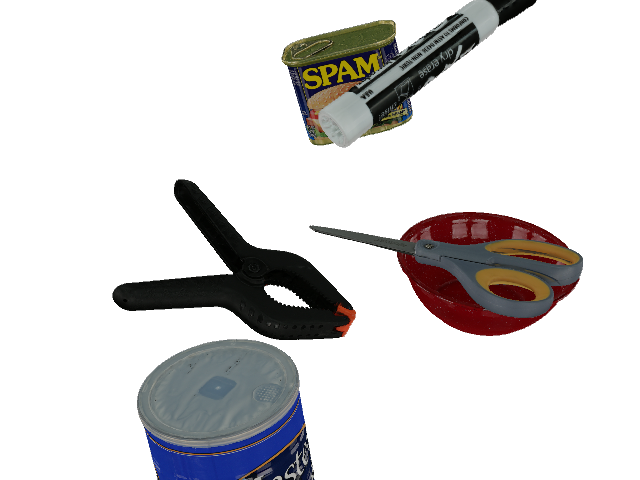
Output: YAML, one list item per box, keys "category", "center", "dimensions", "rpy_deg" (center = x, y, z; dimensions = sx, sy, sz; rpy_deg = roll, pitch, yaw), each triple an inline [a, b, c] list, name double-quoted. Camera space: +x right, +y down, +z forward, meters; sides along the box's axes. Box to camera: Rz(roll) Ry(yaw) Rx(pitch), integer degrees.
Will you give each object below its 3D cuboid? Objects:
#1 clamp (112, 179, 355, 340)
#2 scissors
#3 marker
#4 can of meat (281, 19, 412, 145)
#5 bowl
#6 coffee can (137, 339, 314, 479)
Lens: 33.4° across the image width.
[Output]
- category: "clamp"
  center: [-0.073, 0.040, 0.955]
  dimensions: [0.210, 0.036, 0.164]
  rpy_deg: [28, 45, 3]
- category: "scissors"
  center: [0.082, 0.019, 0.752]
  dimensions: [0.202, 0.016, 0.096]
  rpy_deg: [4, 30, 11]
- category: "marker"
  center: [0.050, -0.081, 0.461]
  dimensions: [0.121, 0.020, 0.020]
  rpy_deg: [-39, 14, -18]
- category: "can of meat"
  center: [0.026, -0.138, 0.944]
  dimensions: [0.102, 0.084, 0.057]
  rpy_deg: [-11, 29, 10]
- category: "bowl"
  center: [0.147, 0.037, 0.959]
  dimensions: [0.162, 0.055, 0.162]
  rpy_deg: [2, 32, -2]
- category: "coffee can"
  center: [-0.056, 0.151, 0.700]
  dimensions: [0.103, 0.140, 0.103]
  rpy_deg: [-6, 29, 3]
